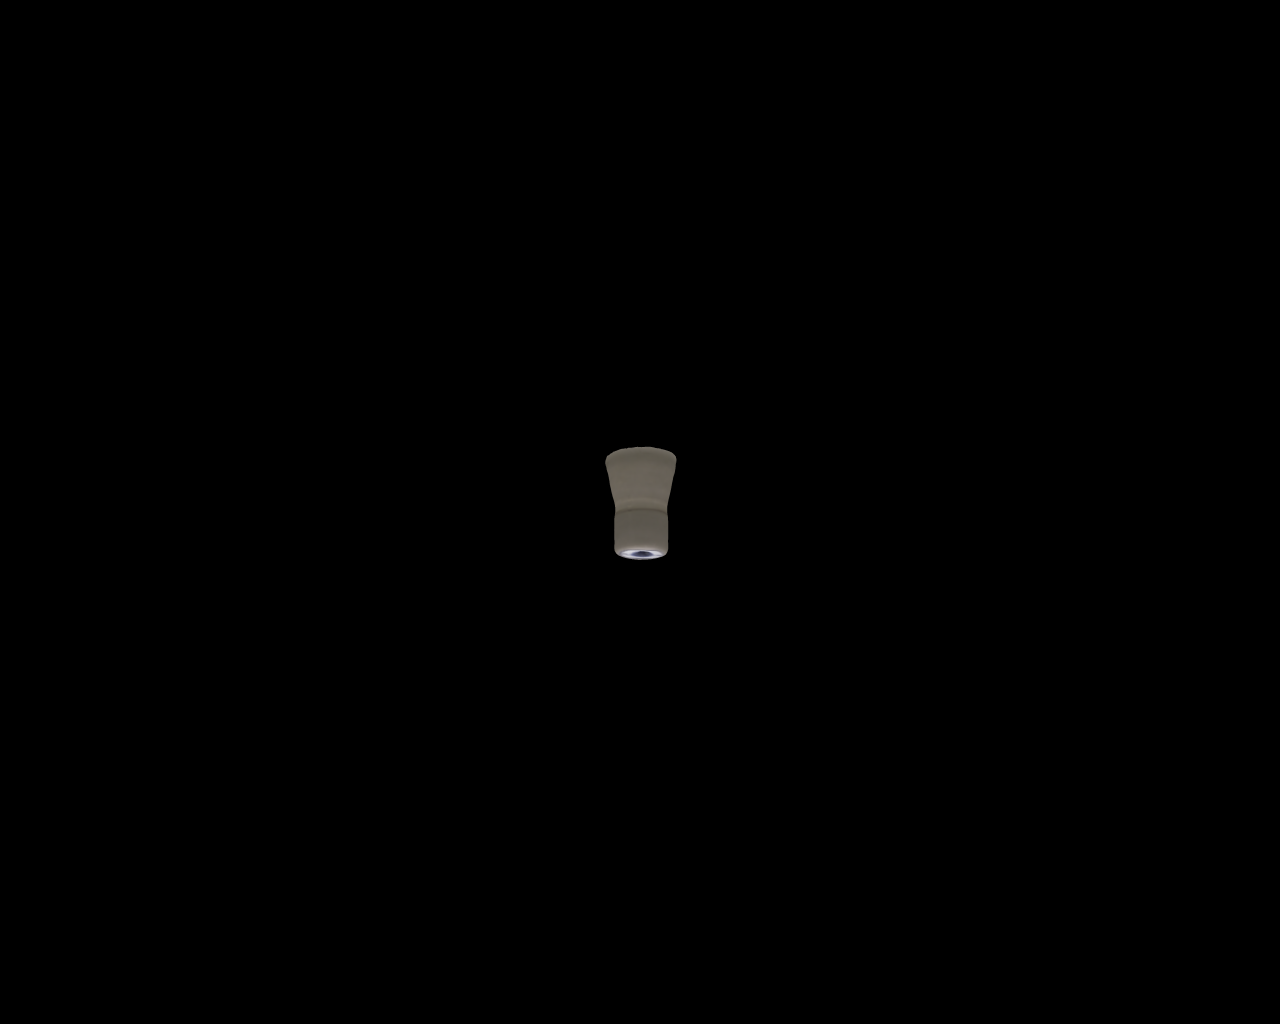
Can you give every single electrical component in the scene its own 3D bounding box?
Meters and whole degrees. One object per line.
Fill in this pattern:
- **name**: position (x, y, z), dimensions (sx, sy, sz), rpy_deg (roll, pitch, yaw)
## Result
- **electrical component**: position (0.001, -0.003, 0.650), dimensions (0.044, 0.065, 0.044), rpy_deg (0, -15, 0)
